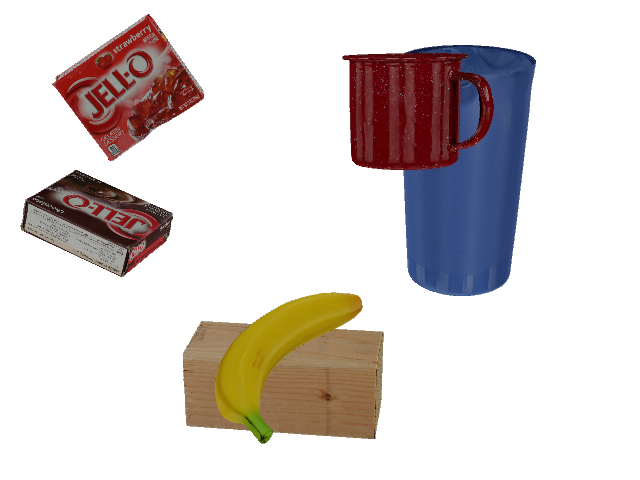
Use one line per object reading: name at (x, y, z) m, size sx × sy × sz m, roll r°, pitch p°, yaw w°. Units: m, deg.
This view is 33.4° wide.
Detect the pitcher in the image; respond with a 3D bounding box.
pitcher at (0.149, -0.076, 1.093) m, size 0.149 × 0.243 × 0.145 m, roll -10°, pitch 25°, yaw -20°

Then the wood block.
wood block at (-0.038, 0.151, 1.166) m, size 0.206 × 0.091 × 0.090 m, roll 3°, pitch 22°, yaw 7°

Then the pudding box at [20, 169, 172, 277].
pudding box at (-0.209, -0.018, 1.005) m, size 0.113 × 0.039 × 0.090 m, roll 22°, pitch 27°, yaw 10°

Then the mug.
mug at (0.073, -0.096, 0.790) m, size 0.117 × 0.081 × 0.093 m, roll 6°, pitch 13°, yaw 30°

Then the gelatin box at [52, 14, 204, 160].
gelatin box at (-0.144, -0.115, 0.804) m, size 0.089 × 0.073 × 0.030 m, roll -33°, pitch 20°, yaw 4°

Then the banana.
banana at (-0.032, 0.089, 0.840) m, size 0.069 × 0.037 × 0.197 m, roll 29°, pitch 37°, yaw 8°
